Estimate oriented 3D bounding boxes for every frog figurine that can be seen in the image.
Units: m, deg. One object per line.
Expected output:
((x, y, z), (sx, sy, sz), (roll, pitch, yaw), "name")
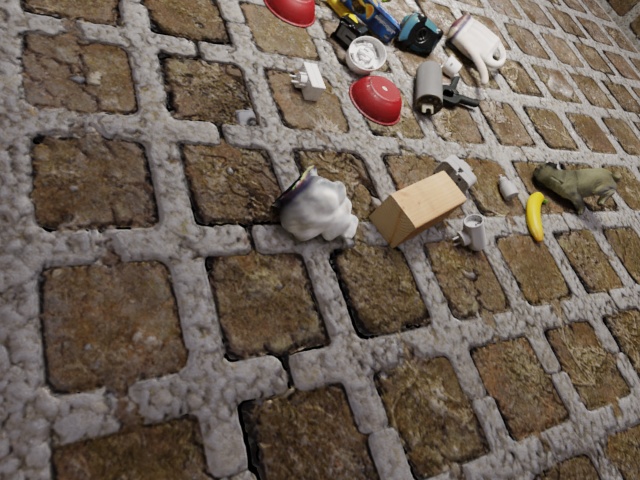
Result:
((0.003, -0.050, 0.986), (0.159, 0.122, 0.138), (43, 79, -9), "frog figurine")

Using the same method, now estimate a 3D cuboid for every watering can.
((0.526, -0.650, 1.738), (0.224, 0.102, 0.355), (37, 46, -1), "watering can")
